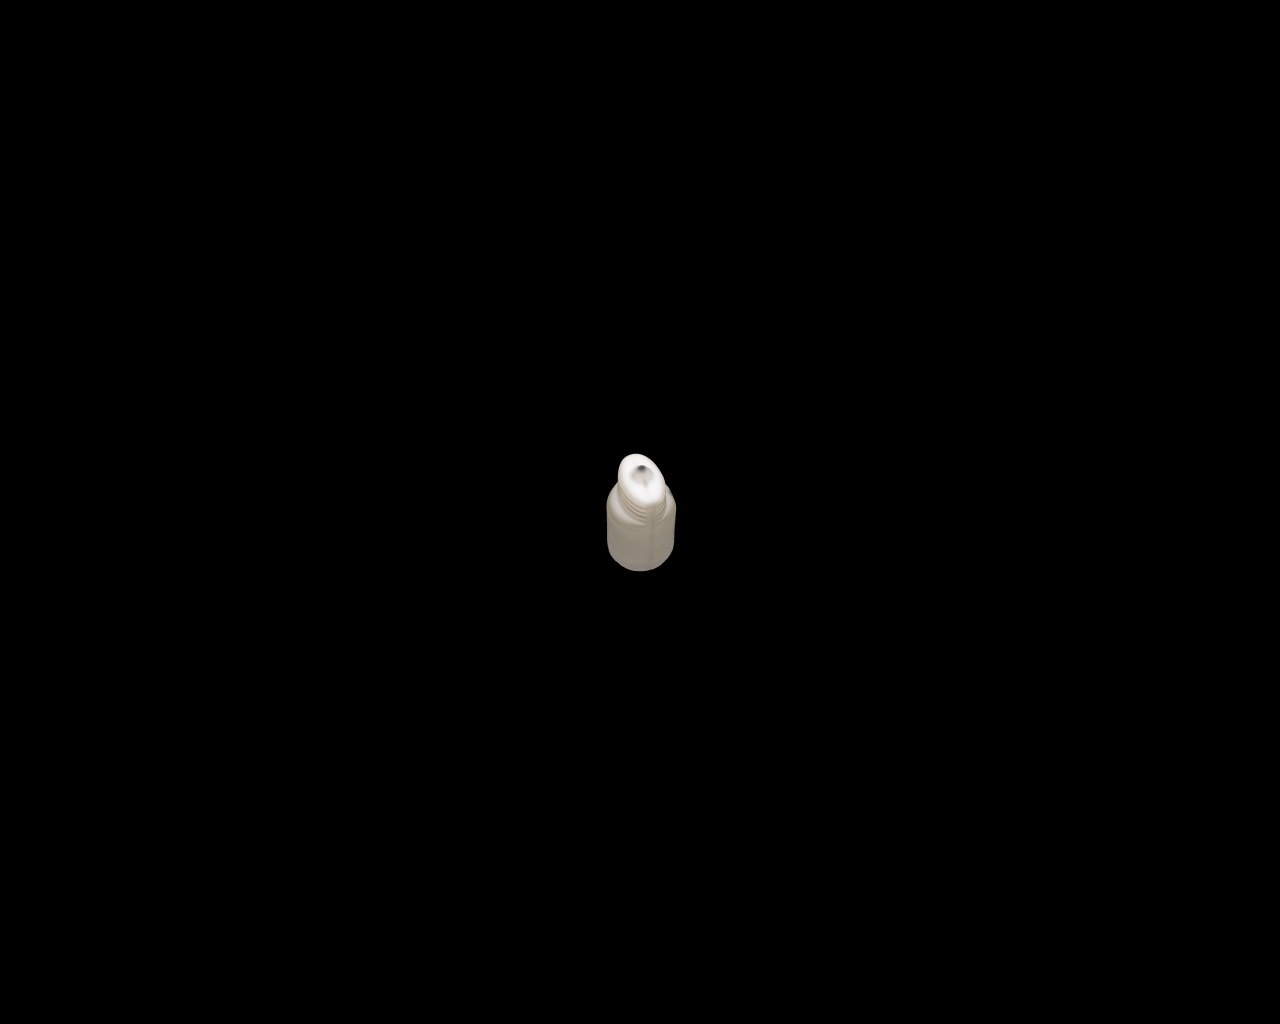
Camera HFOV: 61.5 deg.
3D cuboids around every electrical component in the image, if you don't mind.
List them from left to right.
[{"bbox_3d":[0.001,-0.003,0.650,0.043,0.043,0.080,0,-37,0],"label":"electrical component"}]
